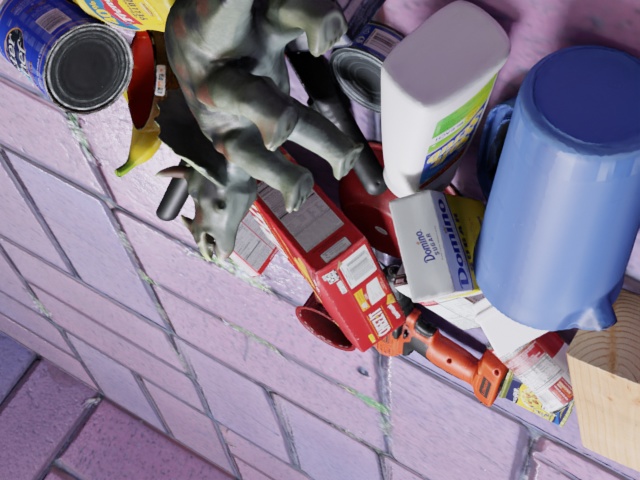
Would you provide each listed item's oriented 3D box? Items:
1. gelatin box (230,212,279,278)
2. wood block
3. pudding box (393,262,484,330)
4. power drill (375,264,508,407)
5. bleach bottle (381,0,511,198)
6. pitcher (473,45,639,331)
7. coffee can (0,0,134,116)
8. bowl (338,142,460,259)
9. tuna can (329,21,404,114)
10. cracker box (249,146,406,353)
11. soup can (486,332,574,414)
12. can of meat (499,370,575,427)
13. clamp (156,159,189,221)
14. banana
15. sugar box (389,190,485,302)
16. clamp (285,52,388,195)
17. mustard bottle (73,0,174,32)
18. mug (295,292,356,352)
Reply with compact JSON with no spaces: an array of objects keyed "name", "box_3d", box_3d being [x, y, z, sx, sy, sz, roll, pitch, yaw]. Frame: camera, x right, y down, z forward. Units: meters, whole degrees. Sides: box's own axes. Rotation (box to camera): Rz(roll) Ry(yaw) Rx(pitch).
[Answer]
[{"name":"gelatin box","box_3d":[-0.093,-0.007,1.381,0.089,0.073,0.030,43,157,-18]},{"name":"wood block","box_3d":[0.319,0.149,1.092,0.090,0.090,0.206,21,154,31]},{"name":"pudding box","box_3d":[0.151,0.058,1.199,0.113,0.039,0.090,30,159,-19]},{"name":"power drill","box_3d":[0.148,0.117,1.314,0.188,0.057,0.184,29,153,19]},{"name":"bleach bottle","box_3d":[0.100,-0.099,0.924,0.068,0.102,0.251,48,169,17]},{"name":"pitcher","box_3d":[0.193,-0.046,0.856,0.149,0.145,0.243,14,149,11]},{"name":"coffee can","box_3d":[-0.280,-0.209,1.157,0.140,0.102,0.102,39,165,42]},{"name":"bowl","box_3d":[0.076,-0.029,1.125,0.162,0.055,0.162,29,157,14]},{"name":"tuna can","box_3d":[0.051,-0.151,0.947,0.086,0.033,0.086,29,157,14]},{"name":"cracker box","box_3d":[-0.008,0.001,1.174,0.214,0.072,0.164,48,172,40]},{"name":"soup can","box_3d":[0.242,0.132,1.170,0.102,0.068,0.069,47,158,2]},{"name":"can of meat","box_3d":[0.264,0.170,1.256,0.084,0.057,0.102,27,157,15]},{"name":"clamp","box_3d":[-0.130,-0.110,1.181,0.036,0.164,0.210,0,175,-41]},{"name":"banana","box_3d":[-0.215,-0.159,1.208,0.037,0.069,0.198,110,147,-52]},{"name":"sugar box","box_3d":[0.120,0.007,0.982,0.048,0.093,0.176,-15,174,20]},{"name":"clamp","box_3d":[0.008,-0.129,1.023,0.171,0.039,0.120,61,174,-24]},{"name":"mustard bottle","box_3d":[-0.191,-0.249,1.058,0.192,0.058,0.096,15,155,41]},{"name":"mug","box_3d":[0.024,0.077,1.373,0.093,0.081,0.117,19,152,35]}]
